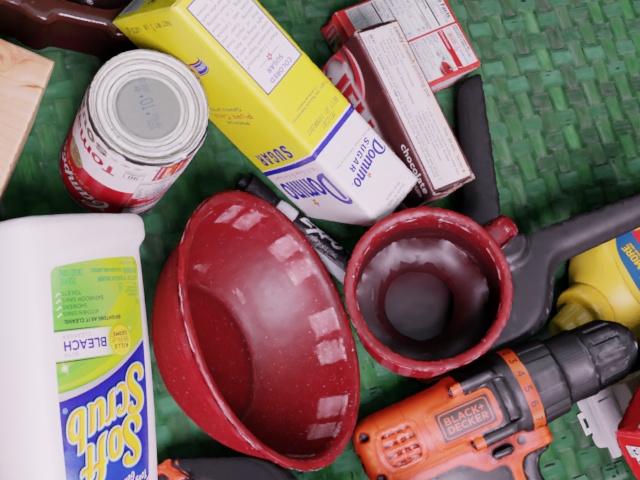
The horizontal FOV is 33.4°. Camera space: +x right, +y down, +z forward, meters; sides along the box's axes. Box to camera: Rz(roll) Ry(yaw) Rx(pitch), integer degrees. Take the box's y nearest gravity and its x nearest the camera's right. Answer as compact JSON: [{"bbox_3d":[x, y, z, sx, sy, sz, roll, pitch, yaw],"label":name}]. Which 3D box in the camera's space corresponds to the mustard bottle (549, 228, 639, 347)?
[{"bbox_3d":[0.230,0.019,0.741,0.191,0.058,0.096,-29,88,-26],"label":"mustard bottle"}]

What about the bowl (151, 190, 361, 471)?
[{"bbox_3d":[-0.044,0.056,0.599,0.162,0.055,0.162,39,38,-40],"label":"bowl"}]

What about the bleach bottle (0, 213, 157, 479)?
[{"bbox_3d":[-0.124,0.114,0.563,0.102,0.068,0.251,-4,83,-57],"label":"bleach bottle"}]

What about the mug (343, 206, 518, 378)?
[{"bbox_3d":[0.069,0.028,0.626,0.117,0.081,0.093,-43,79,-9],"label":"mug"}]

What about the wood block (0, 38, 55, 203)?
[{"bbox_3d":[-0.258,-0.082,0.560,0.206,0.090,0.090,22,67,-15],"label":"wood block"}]

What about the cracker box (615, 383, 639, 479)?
[{"bbox_3d":[0.273,0.107,0.657,0.213,0.072,0.164,-48,114,-40],"label":"cracker box"}]

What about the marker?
[{"bbox_3d":[-0.004,0.001,0.675,0.121,0.020,0.020,40,64,-7],"label":"marker"}]

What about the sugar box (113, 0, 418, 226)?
[{"bbox_3d":[-0.031,-0.080,0.616,0.176,0.093,0.048,47,73,-25],"label":"sugar box"}]

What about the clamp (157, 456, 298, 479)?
[{"bbox_3d":[-0.014,0.162,0.563,0.120,0.039,0.172,-39,59,-20],"label":"clamp"}]

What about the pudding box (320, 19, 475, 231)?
[{"bbox_3d":[0.040,-0.069,0.674,0.039,0.090,0.113,-25,85,-27],"label":"pudding box"}]

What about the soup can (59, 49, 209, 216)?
[{"bbox_3d":[-0.107,-0.057,0.606,0.068,0.102,0.068,6,73,-20],"label":"soup can"}]

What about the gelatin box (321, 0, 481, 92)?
[{"bbox_3d":[0.057,-0.133,0.734,0.089,0.030,0.073,-27,84,-27],"label":"gelatin box"}]

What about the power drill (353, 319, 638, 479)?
[{"bbox_3d":[0.134,0.158,0.639,0.184,0.057,0.188,-23,82,-3],"label":"power drill"}]

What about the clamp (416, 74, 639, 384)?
[{"bbox_3d":[0.113,-0.003,0.699,0.165,0.036,0.210,37,77,15],"label":"clamp"}]
